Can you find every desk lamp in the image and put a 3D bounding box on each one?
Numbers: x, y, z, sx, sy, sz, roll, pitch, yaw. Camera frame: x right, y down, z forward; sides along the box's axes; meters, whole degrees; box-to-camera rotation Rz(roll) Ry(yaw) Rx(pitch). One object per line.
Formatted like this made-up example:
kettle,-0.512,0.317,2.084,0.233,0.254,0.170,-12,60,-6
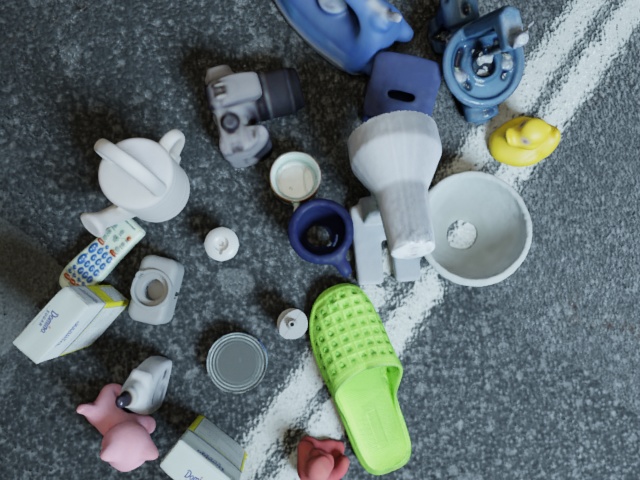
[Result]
desk lamp,0.102,-0.046,0.773,0.118,0.213,0.203,-6,84,-3

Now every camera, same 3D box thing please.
camera,-0.091,-0.195,0.838,0.137,0.101,0.143,-15,85,-4

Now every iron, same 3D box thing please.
iron,0.015,-0.358,0.839,0.258,0.141,0.119,36,84,2

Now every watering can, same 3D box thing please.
watering can,-0.246,-0.079,0.772,0.101,0.194,0.173,16,83,0

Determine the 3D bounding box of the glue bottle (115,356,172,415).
glue bottle,-0.236,0.198,0.753,0.037,0.173,0.078,15,83,0

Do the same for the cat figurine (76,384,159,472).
cat figurine,-0.274,0.260,0.772,0.128,0.117,0.067,41,84,2

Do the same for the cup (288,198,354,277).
cup,0.008,0.003,0.824,0.092,0.095,0.118,-33,86,-5

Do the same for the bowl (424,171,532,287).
bowl,0.218,-0.013,0.844,0.167,0.074,0.167,0,84,-2

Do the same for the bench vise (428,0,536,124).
bench vise,0.212,-0.283,0.800,0.121,0.219,0.207,-34,86,-5

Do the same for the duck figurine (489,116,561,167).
duck figurine,0.315,-0.156,0.858,0.104,0.086,0.077,-8,84,-3

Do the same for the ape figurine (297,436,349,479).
ape figurine,0.000,0.310,0.792,0.076,0.092,0.078,-44,87,-6

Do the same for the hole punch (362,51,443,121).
hole punch,0.122,-0.216,0.854,0.108,0.091,0.101,11,83,-1
